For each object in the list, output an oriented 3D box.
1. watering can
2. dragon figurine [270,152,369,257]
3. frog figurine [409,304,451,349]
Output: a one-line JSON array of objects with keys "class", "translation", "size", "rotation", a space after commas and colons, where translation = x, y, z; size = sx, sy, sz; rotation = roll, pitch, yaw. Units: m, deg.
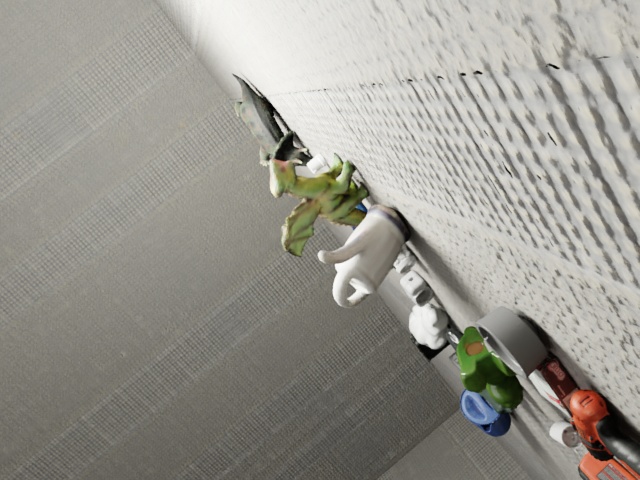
[{"class": "watering can", "translation": [0.092, 0.023, 1.048], "size": [0.105, 0.227, 0.342], "rotation": [28, 166, 21]}, {"class": "dragon figurine", "translation": [0.004, -0.061, 1.213], "size": [0.124, 0.244, 0.402], "rotation": [41, 169, 44]}, {"class": "frog figurine", "translation": [0.315, 0.248, 1.479], "size": [0.159, 0.122, 0.138], "rotation": [17, -128, -74]}]
